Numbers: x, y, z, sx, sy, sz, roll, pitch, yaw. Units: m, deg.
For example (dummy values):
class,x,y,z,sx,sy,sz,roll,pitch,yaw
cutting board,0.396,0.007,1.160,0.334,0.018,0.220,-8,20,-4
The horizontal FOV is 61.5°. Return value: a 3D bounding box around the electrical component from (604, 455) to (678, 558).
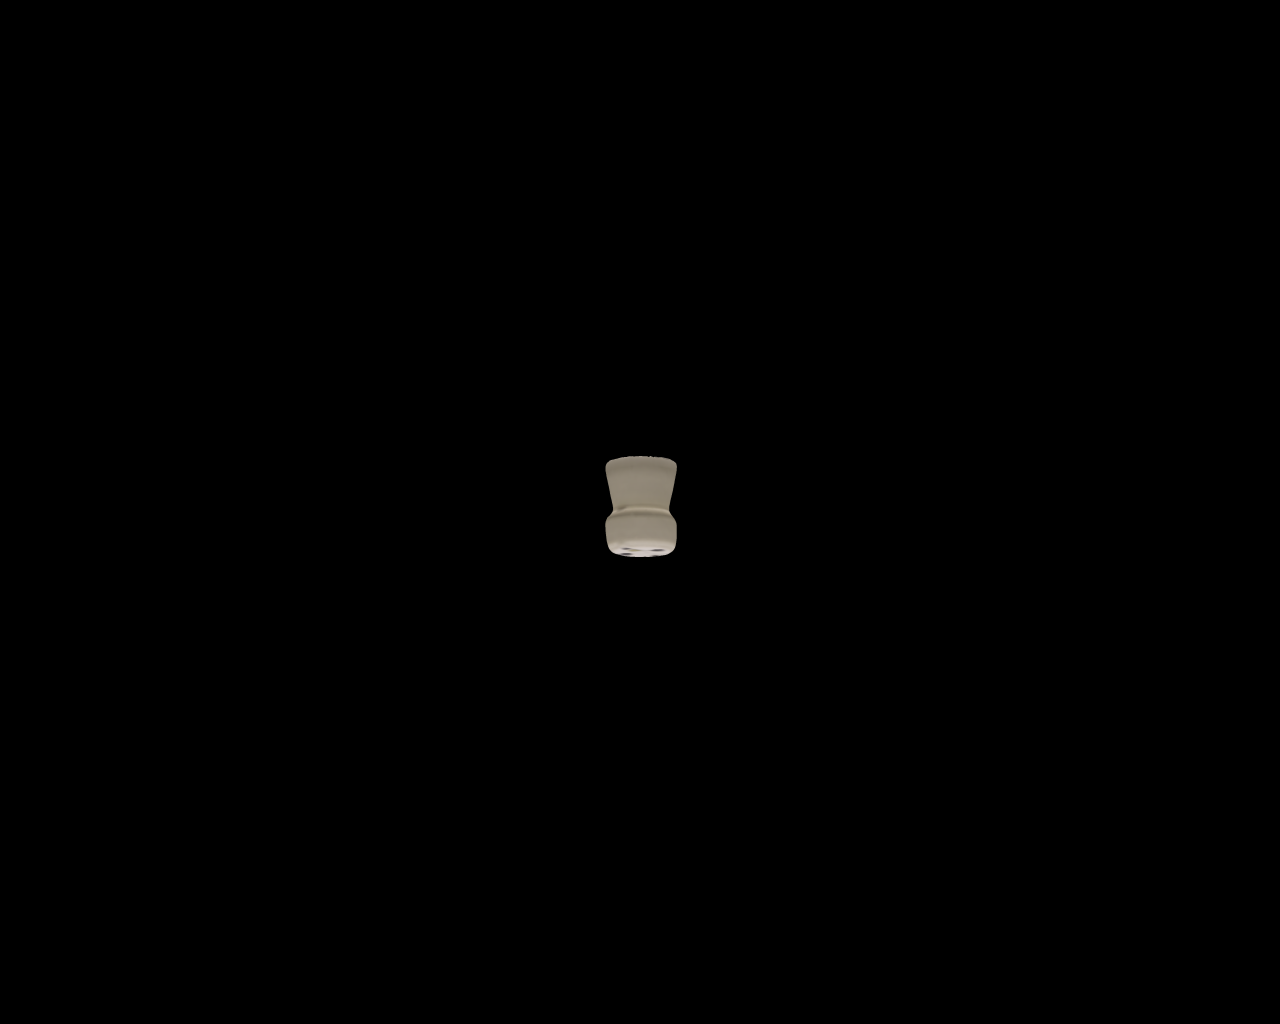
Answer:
class,x,y,z,sx,sy,sz,roll,pitch,yaw
electrical component,0.001,-0.003,0.650,0.045,0.055,0.045,0,-11,0
